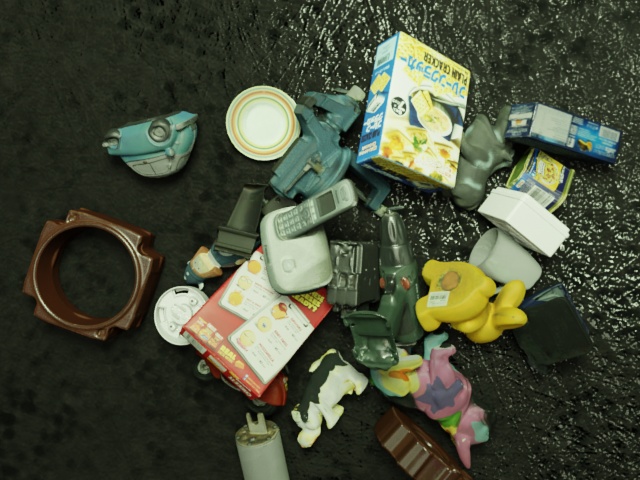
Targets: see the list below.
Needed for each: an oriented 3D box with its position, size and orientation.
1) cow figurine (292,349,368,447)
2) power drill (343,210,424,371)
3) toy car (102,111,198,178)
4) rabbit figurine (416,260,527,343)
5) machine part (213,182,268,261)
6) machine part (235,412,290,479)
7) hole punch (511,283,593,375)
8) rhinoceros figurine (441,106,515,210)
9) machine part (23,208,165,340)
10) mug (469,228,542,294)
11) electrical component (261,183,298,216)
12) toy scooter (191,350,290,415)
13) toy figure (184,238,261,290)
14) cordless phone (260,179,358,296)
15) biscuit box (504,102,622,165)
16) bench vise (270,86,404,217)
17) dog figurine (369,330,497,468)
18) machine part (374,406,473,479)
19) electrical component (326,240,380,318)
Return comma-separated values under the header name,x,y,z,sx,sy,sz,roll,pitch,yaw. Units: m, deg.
name,x,y,z,sx,sy,sz,roll,pitch,yaw
cow figurine,0.000,0.279,0.947,0.098,0.068,0.167,41,88,5
power drill,0.107,0.091,0.871,0.086,0.207,0.231,-5,114,22
toy car,-0.281,-0.158,0.922,0.162,0.109,0.102,-12,110,10
rabbit figurine,0.264,0.110,0.905,0.162,0.122,0.173,-16,132,30
machine part,-0.129,-0.036,0.911,0.084,0.039,0.139,12,69,17
machine part,-0.094,0.405,0.932,0.079,0.079,0.243,-9,105,1
hole punch,0.400,0.147,0.939,0.116,0.092,0.142,-27,95,30
rhinoceros figurine,0.279,-0.145,0.928,0.112,0.073,0.190,27,92,1
machine part,-0.391,0.059,0.936,0.201,0.087,0.201,20,91,-1
mug,0.320,0.050,0.933,0.107,0.081,0.109,29,102,-5
electrical component,-0.071,-0.059,0.960,0.063,0.021,0.094,-42,90,1
toy scooter,-0.125,0.213,0.945,0.184,0.075,0.135,28,90,4
toy figure,-0.179,0.027,0.948,0.154,0.057,0.064,-33,48,2
cordless phone,-0.002,-0.002,0.839,0.184,0.088,0.146,-29,62,35
biscuit box,0.408,-0.175,0.896,0.202,0.063,0.059,10,94,-24
bench vise,0.039,-0.134,0.915,0.240,0.129,0.223,37,82,-21
dog figurine,0.198,0.282,0.928,0.192,0.108,0.219,-17,94,0
machine part,0.169,0.355,0.900,0.179,0.179,0.056,41,89,-1
electrical component,0.060,0.066,0.912,0.058,0.115,0.134,3,92,28
